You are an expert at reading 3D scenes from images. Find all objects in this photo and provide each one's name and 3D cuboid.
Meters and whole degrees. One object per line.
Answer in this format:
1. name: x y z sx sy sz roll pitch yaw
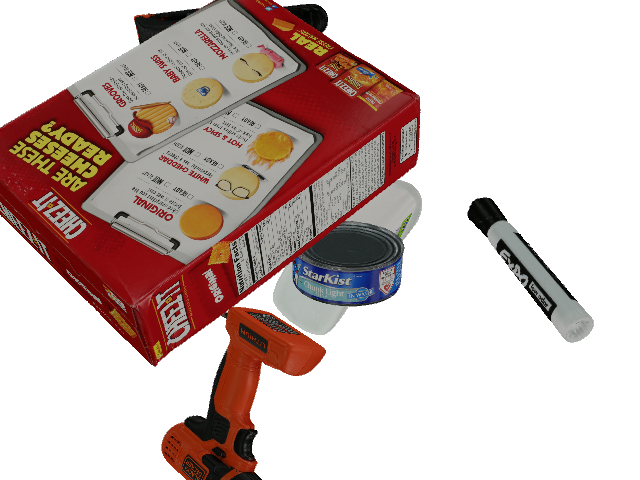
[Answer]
1. tuna can: 0.020 0.017 0.819 0.086 0.034 0.086 1 25 -1
2. cracker box: -0.071 -0.049 0.643 0.213 0.072 0.164 -38 57 -23
3. bleach bottle: 0.044 0.001 1.071 0.068 0.103 0.250 35 28 9
4. marker: 0.119 0.013 0.624 0.020 0.020 0.121 0 37 -26
5. power drill: -0.064 0.170 1.000 0.057 0.188 0.185 14 12 -48
6. clamp: -0.081 -0.172 0.867 0.120 0.039 0.172 -17 25 -38
